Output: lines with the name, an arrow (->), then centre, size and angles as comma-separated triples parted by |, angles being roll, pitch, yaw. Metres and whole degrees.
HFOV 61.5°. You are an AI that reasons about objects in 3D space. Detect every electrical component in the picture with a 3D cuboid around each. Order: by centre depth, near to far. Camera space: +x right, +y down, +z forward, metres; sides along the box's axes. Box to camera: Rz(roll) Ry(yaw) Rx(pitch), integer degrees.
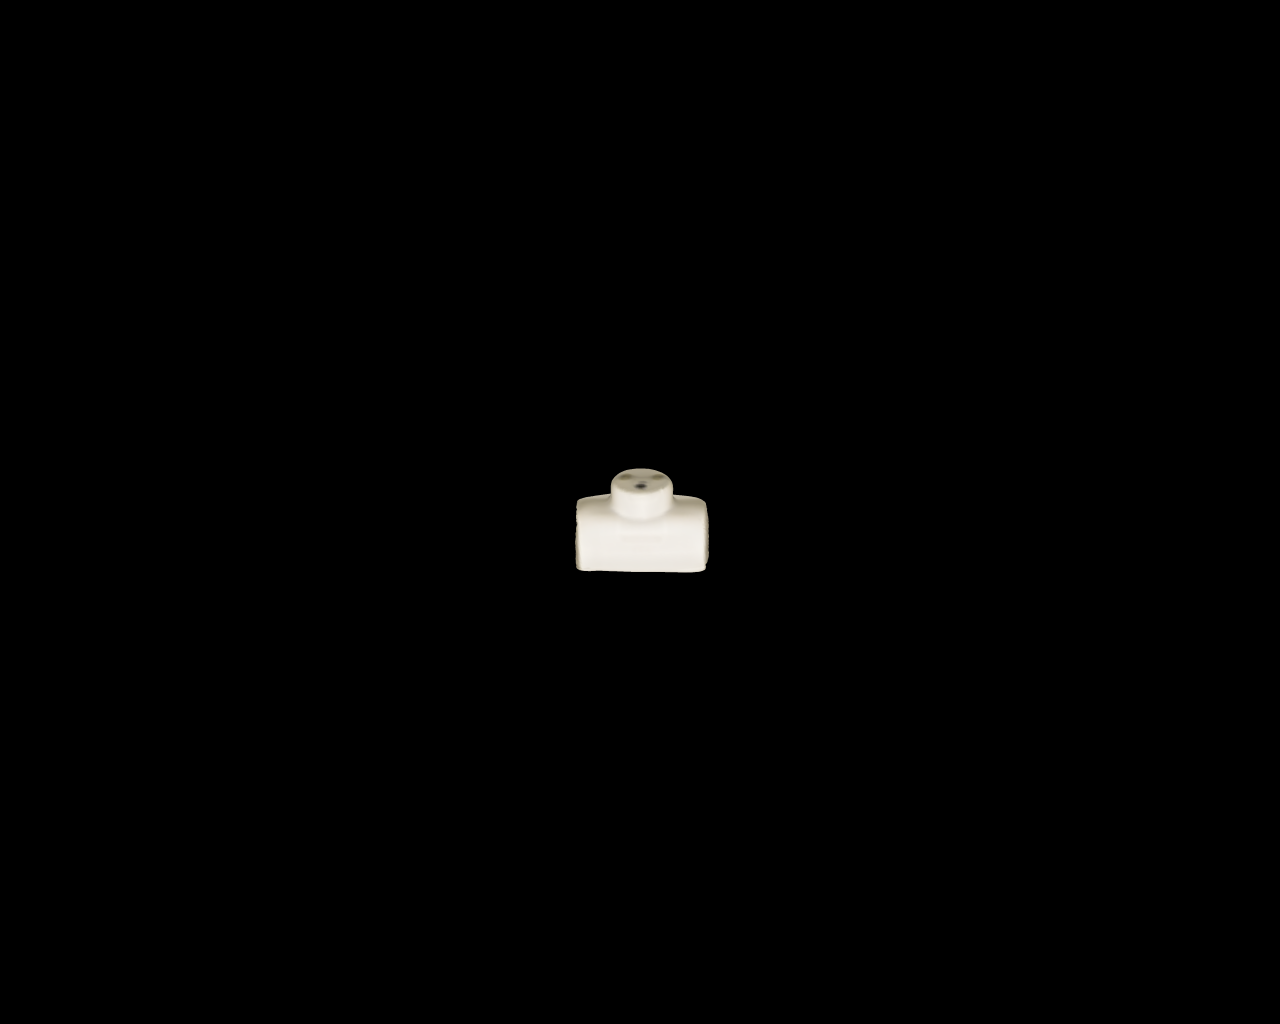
electrical component -> 0.001, -0.003, 0.650 | 0.077, 0.079, 0.043 | 0, 25, 0
